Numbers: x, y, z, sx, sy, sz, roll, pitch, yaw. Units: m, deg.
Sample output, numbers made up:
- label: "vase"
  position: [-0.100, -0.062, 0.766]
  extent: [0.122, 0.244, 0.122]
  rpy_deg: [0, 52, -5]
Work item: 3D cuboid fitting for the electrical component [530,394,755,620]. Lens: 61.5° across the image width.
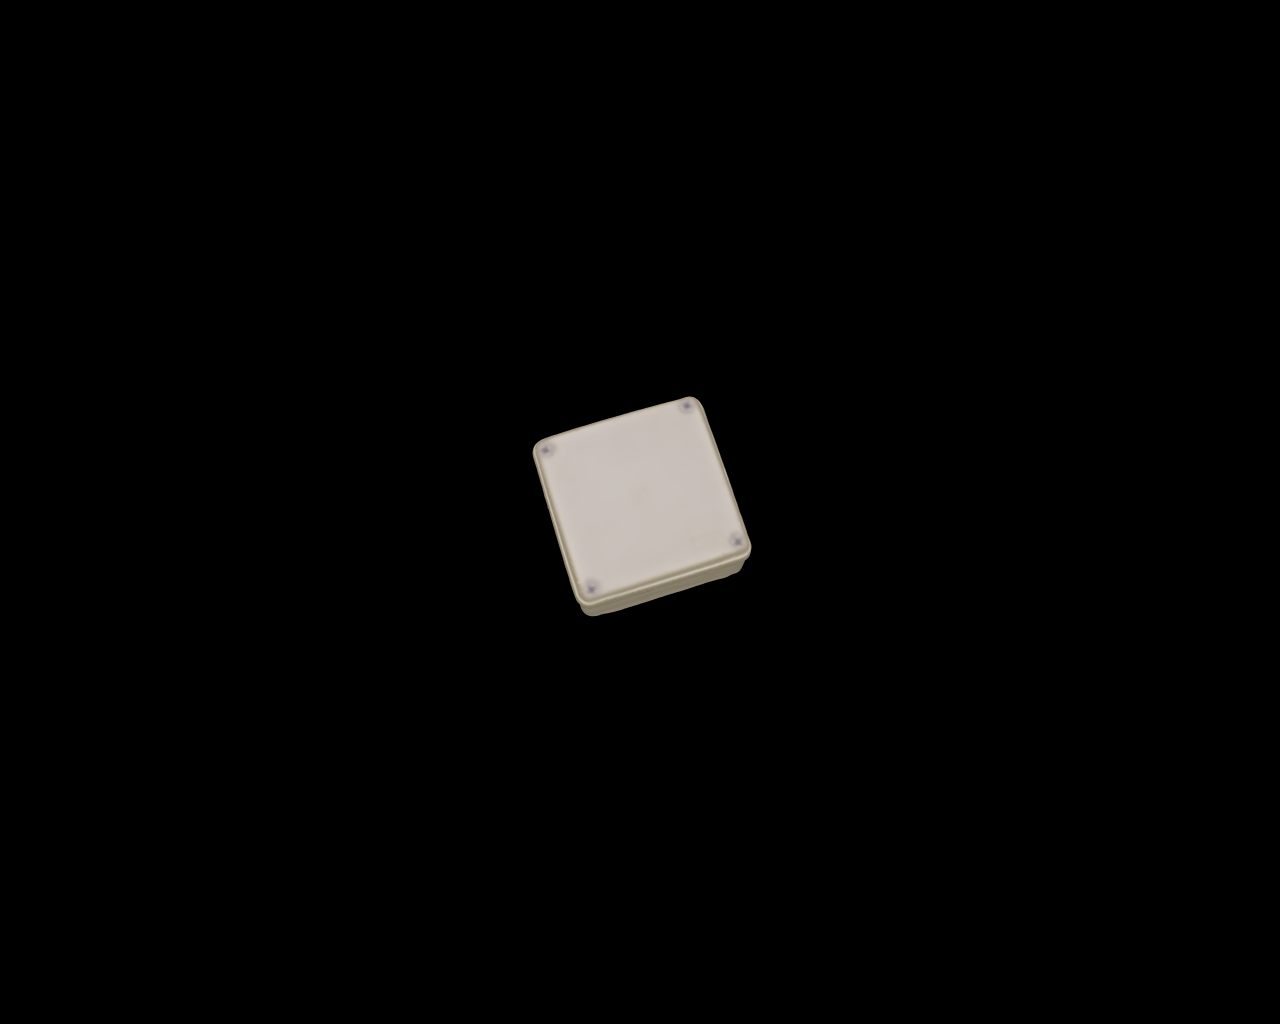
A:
- label: "electrical component"
  position: [0.001, -0.003, 0.650]
  extent: [0.109, 0.109, 0.056]
  rpy_deg: [-17, -15, -5]
